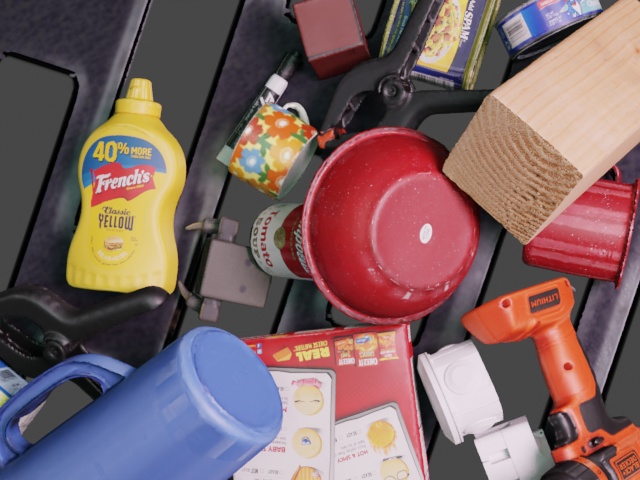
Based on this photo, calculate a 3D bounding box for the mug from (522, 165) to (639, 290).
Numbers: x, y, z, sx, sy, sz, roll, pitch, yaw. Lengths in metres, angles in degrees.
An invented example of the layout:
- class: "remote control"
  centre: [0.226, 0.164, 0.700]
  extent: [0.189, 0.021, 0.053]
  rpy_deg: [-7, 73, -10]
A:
- class: "mug"
  centre: [0.217, -0.022, 0.888]
  extent: [0.081, 0.093, 0.117]
  rpy_deg: [11, 61, 13]

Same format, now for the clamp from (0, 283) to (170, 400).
- class: "clamp"
  centre: [-0.222, 0.101, 0.953]
  extent: [0.210, 0.036, 0.164]
  rpy_deg: [9, 117, 20]

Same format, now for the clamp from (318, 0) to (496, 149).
- class: "clamp"
  centre: [0.066, -0.135, 0.887]
  extent: [0.172, 0.039, 0.120]
  rpy_deg: [-23, 77, 23]

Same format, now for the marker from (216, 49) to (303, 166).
- class: "marker"
  centre: [-0.053, -0.119, 0.961]
  extent: [0.020, 0.020, 0.121]
  rpy_deg: [34, 92, 8]

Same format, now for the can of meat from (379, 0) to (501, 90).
- class: "can of meat"
  centre: [0.104, -0.183, 0.922]
  extent: [0.084, 0.057, 0.102]
  rpy_deg: [18, 90, 10]

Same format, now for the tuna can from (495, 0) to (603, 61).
- class: "tuna can"
  centre: [0.193, -0.184, 0.894]
  extent: [0.086, 0.086, 0.034]
  rpy_deg: [-24, 87, 6]

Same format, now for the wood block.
- class: "wood block"
  centre: [0.201, -0.098, 0.827]
  extent: [0.090, 0.091, 0.205]
  rpy_deg: [44, 53, 12]

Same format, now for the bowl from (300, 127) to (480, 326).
- class: "bowl"
  centre: [0.069, -0.009, 0.838]
  extent: [0.161, 0.055, 0.162]
  rpy_deg: [-2, 96, -24]

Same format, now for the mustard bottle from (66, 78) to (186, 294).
- class: "mustard bottle"
  centre: [-0.169, -0.049, 0.955]
  extent: [0.096, 0.058, 0.191]
  rpy_deg: [5, 88, 13]

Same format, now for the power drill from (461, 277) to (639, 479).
- class: "power drill"
  centre: [0.184, 0.132, 0.850]
  extent: [0.057, 0.184, 0.188]
  rpy_deg: [-31, 78, 42]

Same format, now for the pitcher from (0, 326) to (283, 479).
- class: "pitcher"
  centre: [-0.154, 0.168, 0.868]
  extent: [0.243, 0.149, 0.145]
  rpy_deg: [-40, 42, 25]

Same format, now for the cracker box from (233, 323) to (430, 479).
- class: "cracker box"
  centre: [0.009, 0.183, 0.913]
  extent: [0.164, 0.072, 0.214]
  rpy_deg: [-7, 87, 9]

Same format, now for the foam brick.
- class: "foam brick"
  centre: [0.012, -0.177, 0.925]
  extent: [0.053, 0.078, 0.051]
  rpy_deg: [-16, 84, 5]

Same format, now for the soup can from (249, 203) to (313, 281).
- class: "soup can"
  centre: [-0.006, 0.001, 0.899]
  extent: [0.068, 0.102, 0.068]
  rpy_deg: [-1, 92, -34]
